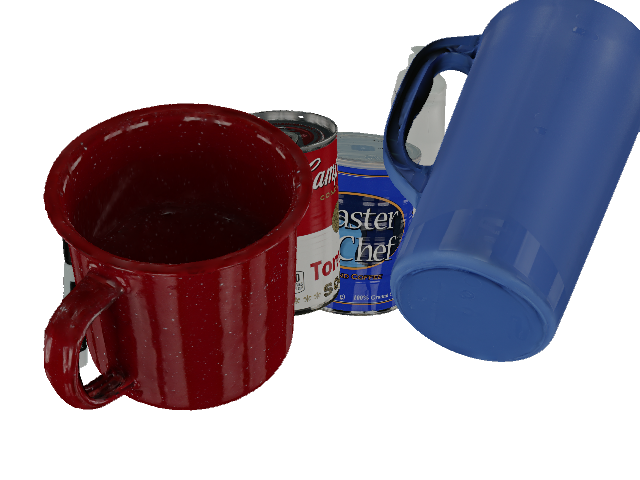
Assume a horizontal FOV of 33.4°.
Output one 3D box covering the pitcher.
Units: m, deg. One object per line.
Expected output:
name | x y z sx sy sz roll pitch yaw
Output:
pitcher | 0.126 -0.046 0.724 0.145 0.242 0.149 45 -37 -23

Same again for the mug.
mug | -0.056 0.016 0.390 0.093 0.081 0.117 22 46 20

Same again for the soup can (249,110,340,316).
soup can | -0.023 -0.016 0.612 0.068 0.102 0.068 -2 25 1

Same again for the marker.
marker | -0.192 0.045 0.836 0.020 0.121 0.020 5 26 -3

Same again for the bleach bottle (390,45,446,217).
bleach bottle | 0.099 -0.077 1.130 0.068 0.251 0.102 0 26 -8

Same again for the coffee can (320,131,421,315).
coffee can | 0.031 -0.017 0.953 0.103 0.140 0.103 5 19 -2
